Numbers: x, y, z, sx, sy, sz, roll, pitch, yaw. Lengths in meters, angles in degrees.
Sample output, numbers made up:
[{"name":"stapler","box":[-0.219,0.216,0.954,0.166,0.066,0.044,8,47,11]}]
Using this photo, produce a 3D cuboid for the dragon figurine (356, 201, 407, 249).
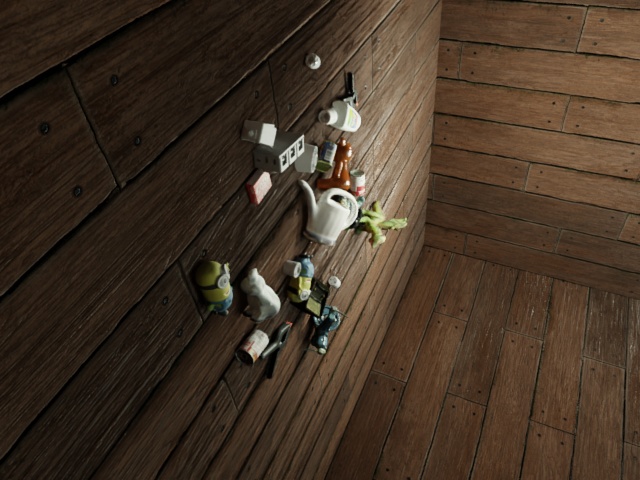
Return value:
[{"name":"dragon figurine","box":[0.311,-0.089,2.534,0.418,0.243,0.119,-49,143,-46]}]

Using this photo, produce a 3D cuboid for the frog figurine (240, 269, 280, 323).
[{"name":"frog figurine","box":[-0.184,0.162,1.583,0.138,0.123,0.158,-134,-136,-76]}]

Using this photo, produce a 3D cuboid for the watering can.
[{"name":"watering can","box":[0.006,-0.096,1.909,0.345,0.105,0.223,16,102,-45]}]
